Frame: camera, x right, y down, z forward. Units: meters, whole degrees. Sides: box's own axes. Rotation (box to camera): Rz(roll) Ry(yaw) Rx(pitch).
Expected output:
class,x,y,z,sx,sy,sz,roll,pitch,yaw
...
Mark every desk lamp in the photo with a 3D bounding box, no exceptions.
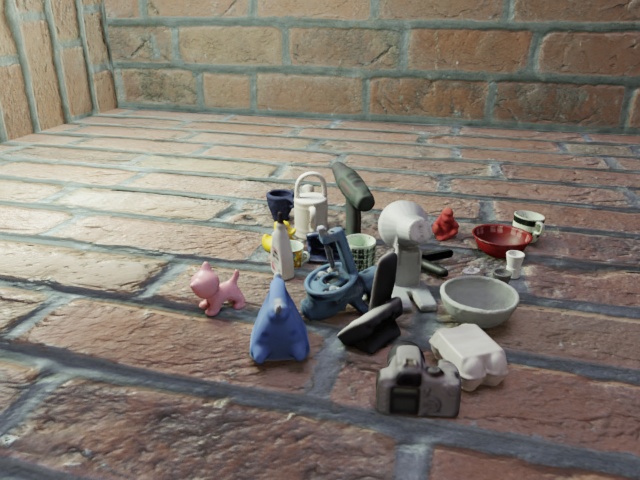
class,x,y,z,sx,sy,sz,roll,pitch,yaw
desk lamp,0.210,0.029,1.334,0.118,0.214,0.203,-3,23,-7

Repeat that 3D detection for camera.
class,x,y,z,sx,sy,sz,roll,pitch,yaw
camera,0.170,0.230,1.006,0.143,0.101,0.137,2,23,5

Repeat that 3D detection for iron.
class,x,y,z,sx,sy,sz,roll,pitch,yaw
iron,-0.085,0.140,1.163,0.118,0.141,0.258,-2,23,-5

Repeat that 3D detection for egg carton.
class,x,y,z,sx,sy,sz,roll,pitch,yaw
egg carton,0.279,0.217,1.076,0.107,0.069,0.150,-8,24,-18

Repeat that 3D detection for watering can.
class,x,y,z,sx,sy,sz,roll,pitch,yaw
watering can,-0.030,-0.109,1.681,0.101,0.194,0.172,-12,26,-26

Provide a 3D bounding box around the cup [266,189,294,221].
class,x,y,z,sx,sy,sz,roll,pitch,yaw
cup,-0.113,-0.100,1.785,0.092,0.095,0.117,-20,30,-38

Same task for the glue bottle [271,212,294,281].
class,x,y,z,sx,sy,sz,roll,pitch,yaw
glue bottle,-0.097,0.011,1.426,0.037,0.173,0.077,-14,27,-30

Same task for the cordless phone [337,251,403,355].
class,x,y,z,sx,sy,sz,roll,pitch,yaw
cordless phone,0.105,0.120,1.155,0.093,0.185,0.148,16,28,33

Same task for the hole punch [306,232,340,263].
class,x,y,z,sx,sy,sz,roll,pitch,yaw
hole punch,0.014,0.006,1.543,0.108,0.091,0.101,2,23,4

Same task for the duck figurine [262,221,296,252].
class,x,y,z,sx,sy,sz,roll,pitch,yaw
duck figurine,-0.110,-0.013,1.592,0.104,0.086,0.077,4,23,9

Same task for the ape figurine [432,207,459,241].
class,x,y,z,sx,sy,sz,roll,pitch,yaw
ape figurine,0.368,-0.051,1.675,0.077,0.092,0.076,4,24,10

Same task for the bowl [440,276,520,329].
class,x,y,z,sx,sy,sz,roll,pitch,yaw
bowl,0.341,0.145,1.240,0.167,0.075,0.167,0,23,0

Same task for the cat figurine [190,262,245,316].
class,x,y,z,sx,sy,sz,roll,pitch,yaw
cat figurine,-0.234,0.103,1.280,0.128,0.118,0.067,-14,27,-30

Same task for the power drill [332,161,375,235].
class,x,y,z,sx,sy,sz,roll,pitch,yaw
power drill,0.085,-0.100,1.642,0.076,0.208,0.229,-9,25,-20

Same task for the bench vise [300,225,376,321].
class,x,y,z,sx,sy,sz,roll,pitch,yaw
bench vise,0.053,0.060,1.252,0.208,0.220,0.121,-17,29,-35
